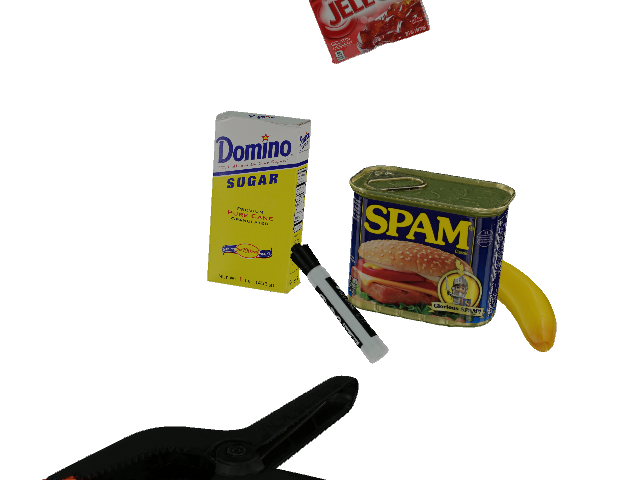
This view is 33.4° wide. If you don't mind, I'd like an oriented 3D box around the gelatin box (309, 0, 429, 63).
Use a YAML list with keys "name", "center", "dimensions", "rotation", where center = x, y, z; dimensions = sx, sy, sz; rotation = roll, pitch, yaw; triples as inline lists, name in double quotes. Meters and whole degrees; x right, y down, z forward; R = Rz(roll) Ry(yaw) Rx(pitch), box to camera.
- name: "gelatin box"
  center: [0.039, -0.199, 0.902]
  dimensions: [0.089, 0.073, 0.030]
  rotation: [-18, 26, 13]

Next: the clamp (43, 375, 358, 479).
- name: "clamp"
  center: [-0.043, 0.123, 0.576]
  dimensions: [0.209, 0.036, 0.165]
  rotation: [-1, 20, -13]

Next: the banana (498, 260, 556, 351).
- name: "banana"
  center: [0.178, 0.052, 1.061]
  dimensions: [0.069, 0.037, 0.198]
  rotation: [-33, 36, -18]

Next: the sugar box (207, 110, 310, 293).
- name: "sugar box"
  center: [-0.064, -0.040, 1.095]
  dimensions: [0.093, 0.176, 0.048]
  rotation: [8, 16, 16]

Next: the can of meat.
- name: "can of meat"
  center: [0.068, 0.004, 0.686]
  dimensions: [0.102, 0.084, 0.057]
  rotation: [11, 22, 19]

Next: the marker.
- name: "marker"
  center: [0.013, 0.050, 0.892]
  dimensions: [0.020, 0.121, 0.020]
  rotation: [-34, -18, -13]
